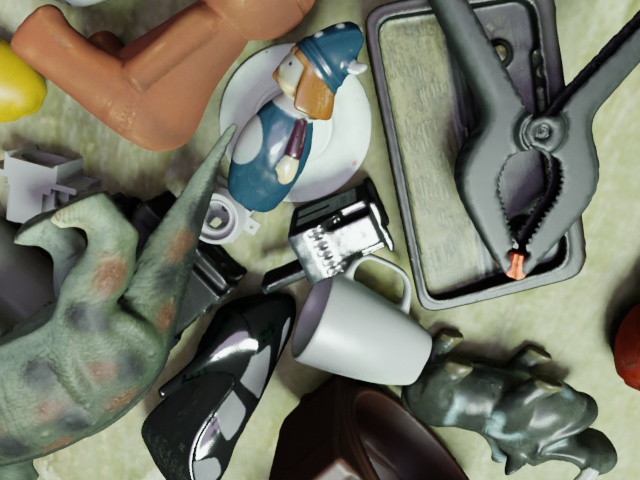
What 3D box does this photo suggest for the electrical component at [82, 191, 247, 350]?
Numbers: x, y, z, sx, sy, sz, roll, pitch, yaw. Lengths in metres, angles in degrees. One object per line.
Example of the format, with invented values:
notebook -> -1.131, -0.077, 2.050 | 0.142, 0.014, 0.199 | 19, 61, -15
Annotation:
electrical component -> -0.152, 0.025, 0.475 | 0.115, 0.058, 0.134 | -43, 98, 12

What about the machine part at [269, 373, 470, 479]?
machine part -> 0.059, 0.217, 0.434 | 0.201, 0.201, 0.087 | 42, 102, -6

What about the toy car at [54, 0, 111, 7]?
toy car -> -0.177, -0.229, 0.393 | 0.162, 0.109, 0.102 | -23, 125, -1

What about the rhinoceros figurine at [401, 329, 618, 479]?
rhinoceros figurine -> 0.168, 0.153, 0.473 | 0.190, 0.073, 0.112 | 19, 105, 0

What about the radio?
radio -> 0.119, -0.070, 0.415 | 0.131, 0.073, 0.229 | -11, 104, 8

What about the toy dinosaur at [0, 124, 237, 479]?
toy dinosaur -> -0.199, 0.088, 0.397 | 0.405, 0.131, 0.192 | -28, 111, -1

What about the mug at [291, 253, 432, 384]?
mug -> 0.044, 0.071, 0.465 | 0.107, 0.081, 0.109 | 26, 89, -12

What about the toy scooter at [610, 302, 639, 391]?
toy scooter -> 0.300, 0.057, 0.403 | 0.075, 0.135, 0.183 | 22, 107, -3

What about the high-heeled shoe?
high-heeled shoe -> -0.089, 0.156, 0.518 | 0.086, 0.145, 0.248 | 36, 138, 26

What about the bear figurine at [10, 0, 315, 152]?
bear figurine -> -0.095, -0.164, 0.387 | 0.132, 0.120, 0.196 | 40, 103, -2

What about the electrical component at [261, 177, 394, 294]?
electrical component -> -0.001, -0.001, 0.446 | 0.119, 0.075, 0.047 | -21, 109, 13

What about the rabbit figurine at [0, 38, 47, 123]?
rabbit figurine -> -0.316, -0.118, 0.437 | 0.173, 0.122, 0.162 | -23, 93, -4

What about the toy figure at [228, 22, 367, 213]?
toy figure -> -0.020, -0.091, 0.399 | 0.064, 0.058, 0.154 | 41, 118, 20

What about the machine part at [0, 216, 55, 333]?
machine part -> -0.259, 0.059, 0.482 | 0.079, 0.079, 0.243 | -42, 97, 14
